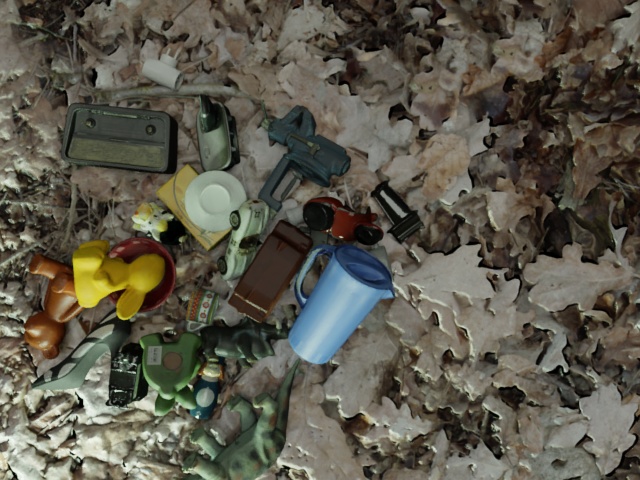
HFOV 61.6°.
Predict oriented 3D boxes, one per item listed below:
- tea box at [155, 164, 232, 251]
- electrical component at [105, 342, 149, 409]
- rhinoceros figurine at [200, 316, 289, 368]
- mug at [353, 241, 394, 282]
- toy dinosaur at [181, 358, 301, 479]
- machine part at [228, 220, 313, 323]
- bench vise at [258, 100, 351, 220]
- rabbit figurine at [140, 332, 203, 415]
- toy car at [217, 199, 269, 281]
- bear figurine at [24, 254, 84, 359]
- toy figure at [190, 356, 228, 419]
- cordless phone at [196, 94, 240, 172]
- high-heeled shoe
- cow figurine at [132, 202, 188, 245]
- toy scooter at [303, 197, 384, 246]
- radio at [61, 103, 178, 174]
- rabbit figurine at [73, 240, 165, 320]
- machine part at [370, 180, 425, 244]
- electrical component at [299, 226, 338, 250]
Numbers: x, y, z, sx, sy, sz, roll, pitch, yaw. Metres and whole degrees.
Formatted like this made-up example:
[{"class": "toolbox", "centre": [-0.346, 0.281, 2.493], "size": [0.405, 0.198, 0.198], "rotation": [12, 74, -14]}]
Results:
[{"class": "tea box", "centre": [-0.260, -0.069, 1.167], "size": [0.098, 0.068, 0.169], "rotation": [-44, 90, -1]}, {"class": "electrical component", "centre": [-0.394, 0.280, 1.131], "size": [0.058, 0.134, 0.114], "rotation": [10, 88, 1]}, {"class": "rhinoceros figurine", "centre": [-0.161, 0.215, 1.151], "size": [0.190, 0.073, 0.112], "rotation": [-3, 62, -12]}, {"class": "mug", "centre": [0.097, 0.054, 1.166], "size": [0.107, 0.081, 0.109], "rotation": [-18, 99, 8]}, {"class": "toy dinosaur", "centre": [-0.156, 0.447, 1.148], "size": [0.405, 0.131, 0.192], "rotation": [-35, 114, -10]}, {"class": "machine part", "centre": [-0.095, 0.062, 1.102], "size": [0.087, 0.201, 0.201], "rotation": [34, 89, -1]}, {"class": "bench vise", "centre": [-0.063, -0.160, 1.148], "size": [0.224, 0.129, 0.240], "rotation": [32, 85, 2]}, {"class": "rabbit figurine", "centre": [-0.295, 0.273, 1.112], "size": [0.121, 0.170, 0.159], "rotation": [-8, 72, -11]}, {"class": "toy car", "centre": [-0.162, 0.005, 1.133], "size": [0.056, 0.073, 0.201], "rotation": [37, 122, 30]}, {"class": "bear figurine", "centre": [-0.576, 0.146, 1.137], "size": [0.120, 0.131, 0.196], "rotation": [32, 85, 25]}, {"class": "toy figure", "centre": [-0.241, 0.309, 1.174], "size": [0.064, 0.058, 0.154], "rotation": [17, 87, -39]}, {"class": "cordless phone", "centre": [-0.219, -0.219, 1.111], "size": [0.089, 0.184, 0.146], "rotation": [-7, 90, -5]}, {"class": "high-heeled shoe", "centre": [-0.524, 0.238, 1.170], "size": [0.249, 0.086, 0.145], "rotation": [-16, 62, 12]}, {"class": "cow figurine", "centre": [-0.330, -0.027, 1.117], "size": [0.098, 0.167, 0.068], "rotation": [34, 84, 1]}, {"class": "toy scooter", "centre": [0.059, -0.048, 1.156], "size": [0.184, 0.135, 0.075], "rotation": [22, 116, 16]}, {"class": "radio", "centre": [-0.427, -0.218, 1.162], "size": [0.230, 0.073, 0.131], "rotation": [6, 90, -1]}, {"class": "rabbit figurine", "centre": [-0.402, 0.077, 1.090], "size": [0.173, 0.122, 0.162], "rotation": [-6, 93, -19]}, {"class": "machine part", "centre": [0.166, -0.065, 1.189], "size": [0.084, 0.039, 0.139], "rotation": [-34, 92, 4]}, {"class": "electrical component", "centre": [-0.002, -0.004, 1.194], "size": [0.094, 0.021, 0.063], "rotation": [6, 90, -2]}]
